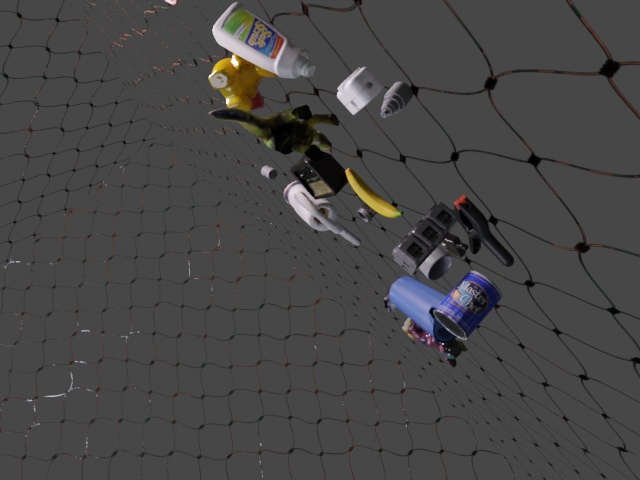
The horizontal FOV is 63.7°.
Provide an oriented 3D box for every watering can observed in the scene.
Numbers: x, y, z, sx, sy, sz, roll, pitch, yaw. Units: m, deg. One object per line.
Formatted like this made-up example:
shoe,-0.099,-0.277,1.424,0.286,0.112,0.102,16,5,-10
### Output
watering can,0.005,-0.088,1.751,0.228,0.104,0.343,46,-173,36

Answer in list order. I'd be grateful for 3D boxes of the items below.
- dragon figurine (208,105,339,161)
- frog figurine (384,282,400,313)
dragon figurine,-0.116,-0.265,1.236,0.409,0.122,0.244,8,-175,-36
frog figurine,0.313,0.207,1.787,0.159,0.126,0.134,0,137,20
